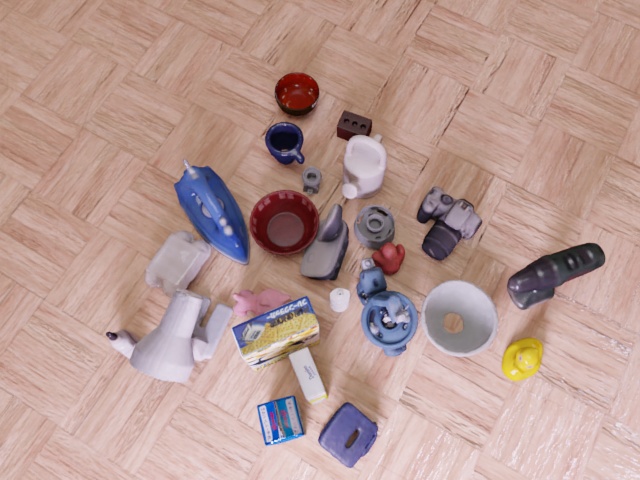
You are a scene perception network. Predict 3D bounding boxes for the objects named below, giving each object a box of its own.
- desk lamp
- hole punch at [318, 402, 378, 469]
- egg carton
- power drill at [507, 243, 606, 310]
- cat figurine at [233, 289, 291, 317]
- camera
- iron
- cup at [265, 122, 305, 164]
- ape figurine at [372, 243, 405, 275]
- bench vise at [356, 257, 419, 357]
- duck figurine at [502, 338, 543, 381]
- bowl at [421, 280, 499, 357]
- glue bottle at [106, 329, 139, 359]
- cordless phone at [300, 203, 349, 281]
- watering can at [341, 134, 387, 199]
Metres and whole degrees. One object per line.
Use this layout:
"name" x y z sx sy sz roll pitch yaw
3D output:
"desk lamp" -0.280 0.191 1.169 0.118 0.213 0.203 21 72 7
"hole punch" 0.060 0.395 1.162 0.101 0.091 0.109 35 74 12
"egg carton" -0.321 0.053 1.294 0.107 0.069 0.150 29 73 10
"power drill" 0.476 0.082 1.214 0.230 0.208 0.075 -22 72 -8
"cat figurine" -0.127 0.136 1.240 0.127 0.118 0.067 13 71 5
"camera" 0.281 -0.034 1.311 0.143 0.101 0.137 35 74 11
"iron" -0.238 -0.067 1.299 0.119 0.141 0.258 -33 74 -11
"cup" -0.075 -0.214 1.377 0.092 0.095 0.117 -38 75 -12
"ape figurine" 0.156 0.034 1.291 0.078 0.092 0.076 2 70 1
"bench vise" 0.123 0.133 1.188 0.121 0.220 0.207 -35 74 -12
"duck figurine" 0.440 0.250 1.219 0.077 0.086 0.105 43 76 14
"bowl" 0.297 0.176 1.250 0.167 0.075 0.167 0 70 0
"glue bottle" -0.405 0.212 1.182 0.078 0.173 0.037 41 75 14
"cordless phone" 0.011 0.004 1.252 0.094 0.185 0.148 14 71 5
"watering can" 0.103 -0.171 1.310 0.101 0.194 0.173 4 70 1
